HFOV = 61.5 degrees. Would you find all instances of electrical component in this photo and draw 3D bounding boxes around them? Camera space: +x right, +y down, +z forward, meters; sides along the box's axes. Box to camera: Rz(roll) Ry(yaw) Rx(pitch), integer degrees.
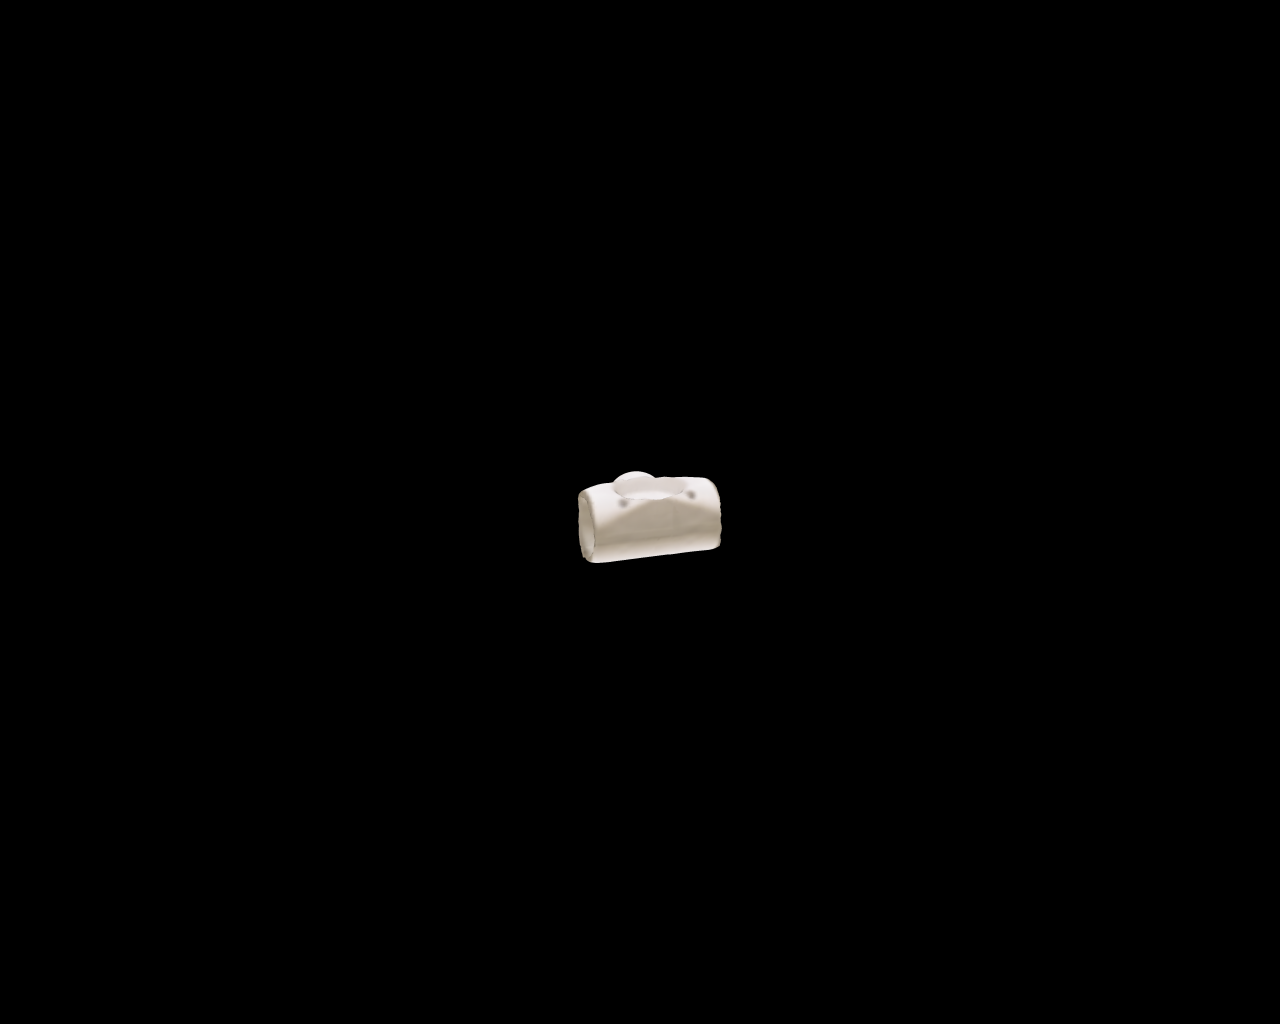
[{"bbox_3d":[0.001,-0.003,0.650,0.077,0.044,0.079,-6,24,-14],"label":"electrical component"}]
